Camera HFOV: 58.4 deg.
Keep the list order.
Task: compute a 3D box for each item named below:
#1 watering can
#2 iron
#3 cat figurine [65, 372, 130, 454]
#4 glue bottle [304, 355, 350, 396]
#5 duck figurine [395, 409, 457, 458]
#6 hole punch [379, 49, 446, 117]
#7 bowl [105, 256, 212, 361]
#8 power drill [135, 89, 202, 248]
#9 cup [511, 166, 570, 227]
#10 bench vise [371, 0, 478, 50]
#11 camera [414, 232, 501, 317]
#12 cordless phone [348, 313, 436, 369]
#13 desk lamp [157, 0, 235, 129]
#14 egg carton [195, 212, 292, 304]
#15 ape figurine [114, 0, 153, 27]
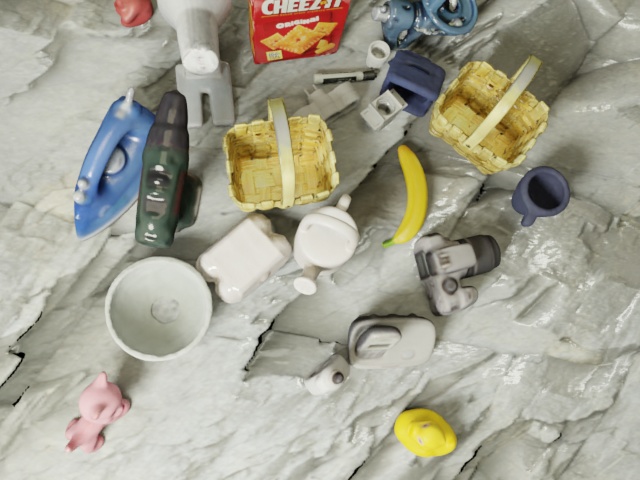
[{"bbox_3d":[0.011,0.004,0.928,0.101,0.194,0.173,4,79,-6],"label":"watering can"},{"bbox_3d":[-0.346,-0.124,0.935,0.118,0.141,0.258,24,78,-2],"label":"iron"},{"bbox_3d":[-0.344,0.267,0.874,0.067,0.117,0.128,33,77,0],"label":"cat figurine"},{"bbox_3d":[0.018,0.215,0.900,0.078,0.173,0.037,-37,85,-12],"label":"glue bottle"},{"bbox_3d":[0.181,0.323,0.945,0.104,0.086,0.077,22,78,-2],"label":"duck figurine"},{"bbox_3d":[0.172,-0.300,1.057,0.108,0.091,0.101,23,78,-2],"label":"hole punch"},{"bbox_3d":[-0.257,0.113,0.936,0.167,0.074,0.167,1,79,-7],"label":"bowl"},{"bbox_3d":[-0.238,-0.094,0.908,0.075,0.208,0.230,7,79,-5],"label":"power drill"},{"bbox_3d":[0.383,-0.067,1.037,0.091,0.095,0.118,31,77,0],"label":"cup"},{"bbox_3d":[0.206,-0.416,1.017,0.207,0.219,0.121,-28,84,-11],"label":"bench vise"},{"bbox_3d":[0.249,0.049,0.996,0.137,0.100,0.143,-14,81,-9],"label":"camera"},{"bbox_3d":[0.124,0.161,0.917,0.147,0.185,0.094,-4,80,-7],"label":"cordless phone"},{"bbox_3d":[-0.197,-0.320,0.953,0.118,0.213,0.203,-7,80,-8],"label":"desk lamp"},{"bbox_3d":[-0.127,0.031,0.969,0.150,0.069,0.107,-43,87,-12],"label":"egg carton"},{"bbox_3d":[-0.340,-0.426,1.017,0.076,0.092,0.078,10,78,-5],"label":"ape figurine"}]
